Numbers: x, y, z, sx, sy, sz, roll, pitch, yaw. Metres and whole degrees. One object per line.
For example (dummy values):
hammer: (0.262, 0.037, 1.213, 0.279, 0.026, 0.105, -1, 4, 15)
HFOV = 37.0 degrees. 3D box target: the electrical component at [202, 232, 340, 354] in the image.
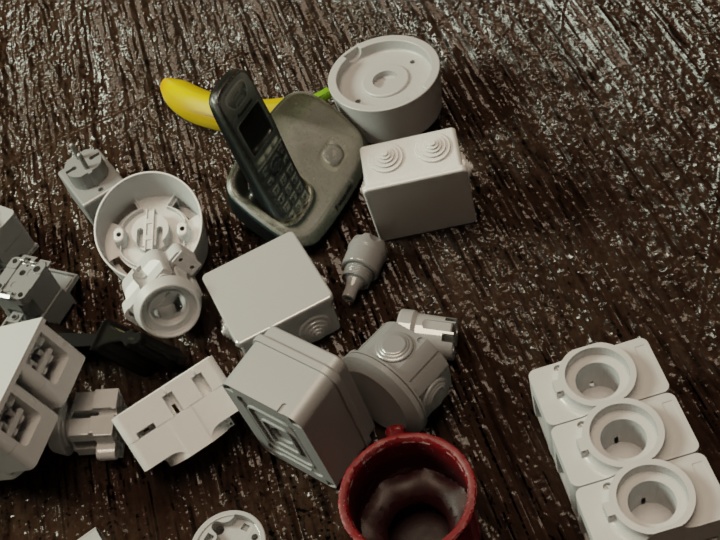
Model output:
electrical component: (-0.074, 0.028, 0.911, 0.100, 0.048, 0.099, -27, 49, -8)

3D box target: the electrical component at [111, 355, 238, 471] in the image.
electrical component: (-0.140, 0.115, 0.839, 0.089, 0.050, 0.055, -33, 92, -13)

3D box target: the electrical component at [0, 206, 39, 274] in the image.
electrical component: (-0.410, 0.011, 1.009, 0.105, 0.060, 0.186, 18, 58, 27)

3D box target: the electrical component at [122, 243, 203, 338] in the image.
electrical component: (-0.167, 0.022, 0.920, 0.078, 0.058, 0.057, -48, 33, 8)

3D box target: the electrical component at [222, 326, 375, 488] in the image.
electrical component: (-0.042, 0.102, 0.798, 0.078, 0.113, 0.057, 23, 63, 30)

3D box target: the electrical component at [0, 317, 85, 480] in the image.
electrical component: (-0.317, 0.111, 0.867, 0.186, 0.060, 0.105, -12, 46, 34)

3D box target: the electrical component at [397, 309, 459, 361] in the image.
electrical component: (0.054, 0.053, 0.862, 0.046, 0.040, 0.040, 6, 53, 12)

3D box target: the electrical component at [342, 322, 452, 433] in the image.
electrical component: (0.028, 0.083, 0.818, 0.080, 0.080, 0.051, 27, 58, 32)

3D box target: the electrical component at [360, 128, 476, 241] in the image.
electrical component: (0.050, -0.074, 0.931, 0.100, 0.099, 0.048, -12, 61, 6)

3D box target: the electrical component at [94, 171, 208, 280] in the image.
electrical component: (-0.187, -0.031, 0.976, 0.099, 0.064, 0.099, -3, 61, 5)

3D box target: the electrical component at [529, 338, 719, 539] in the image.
electrical component: (0.184, 0.128, 0.748, 0.089, 0.061, 0.150, -17, 49, 1)

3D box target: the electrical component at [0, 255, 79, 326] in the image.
electrical component: (-0.295, 0.025, 0.964, 0.042, 0.063, 0.081, 9, 55, 23)

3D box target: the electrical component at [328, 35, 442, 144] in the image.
electrical component: (0.028, -0.168, 1.039, 0.108, 0.060, 0.108, -8, 50, 9)

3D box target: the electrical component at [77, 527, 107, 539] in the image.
electrical component: (-0.216, 0.230, 0.785, 0.081, 0.043, 0.043, -35, 51, -14)

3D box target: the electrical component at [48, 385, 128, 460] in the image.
electrical component: (-0.221, 0.125, 0.873, 0.055, 0.048, 0.066, -4, 50, 3)

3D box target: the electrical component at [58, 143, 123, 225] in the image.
electrical component: (-0.261, -0.090, 1.042, 0.047, 0.076, 0.065, -34, 51, -13)

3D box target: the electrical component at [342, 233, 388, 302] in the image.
electrical component: (0.000, 0.000, 0.924, 0.035, 0.035, 0.061, 9, 57, 22)

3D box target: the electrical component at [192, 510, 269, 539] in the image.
electrical component: (-0.088, 0.207, 0.766, 0.055, 0.047, 0.055, -8, 50, 9)
